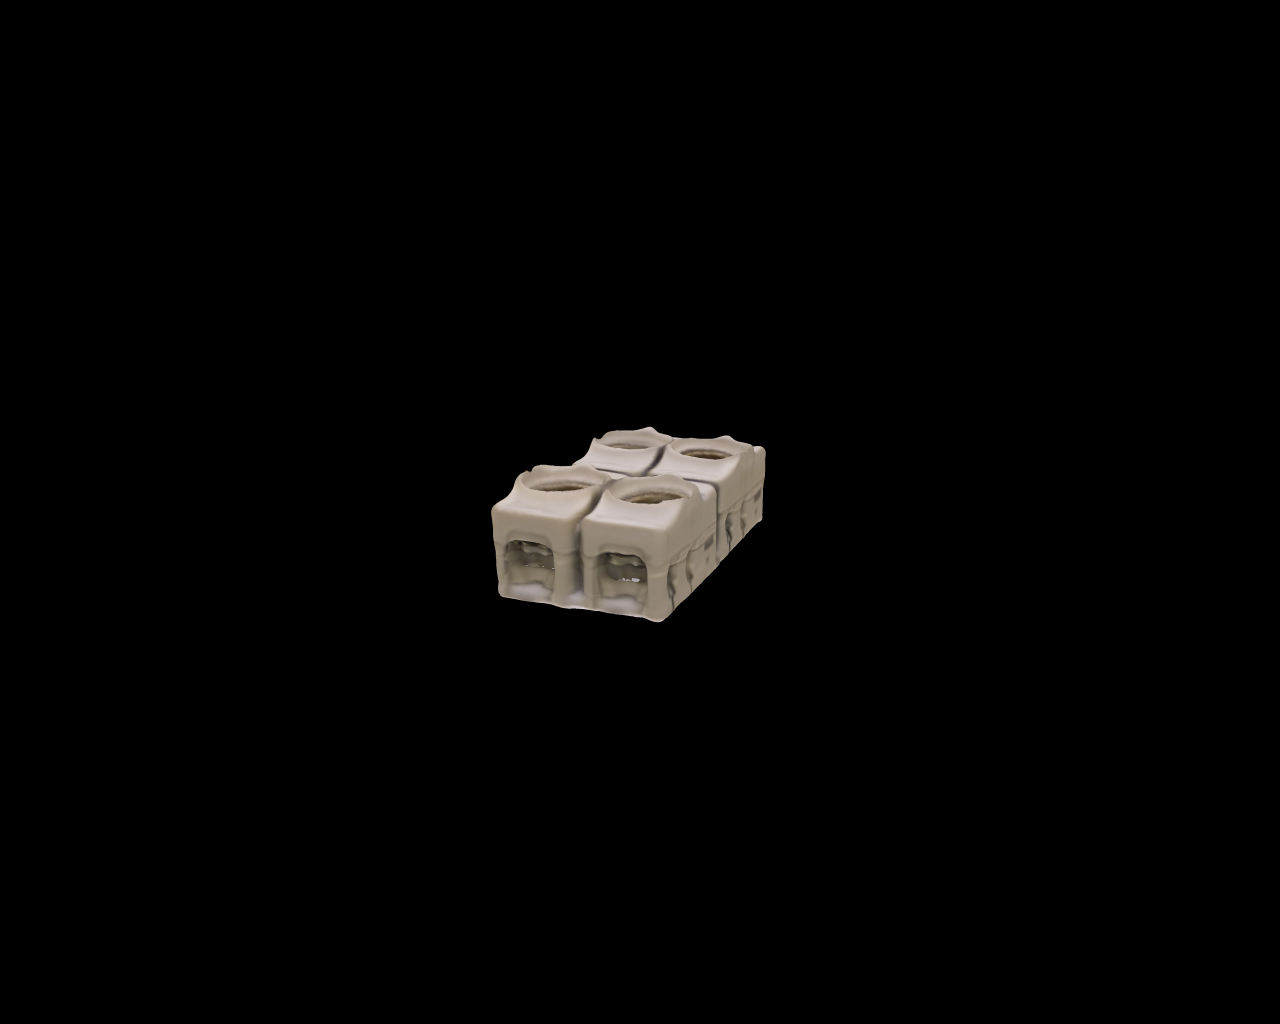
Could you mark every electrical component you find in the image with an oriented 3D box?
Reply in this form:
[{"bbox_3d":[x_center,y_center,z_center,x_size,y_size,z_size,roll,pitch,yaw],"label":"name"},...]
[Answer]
[{"bbox_3d":[0.001,-0.003,0.650,0.105,0.060,0.186,8,20,22],"label":"electrical component"}]
